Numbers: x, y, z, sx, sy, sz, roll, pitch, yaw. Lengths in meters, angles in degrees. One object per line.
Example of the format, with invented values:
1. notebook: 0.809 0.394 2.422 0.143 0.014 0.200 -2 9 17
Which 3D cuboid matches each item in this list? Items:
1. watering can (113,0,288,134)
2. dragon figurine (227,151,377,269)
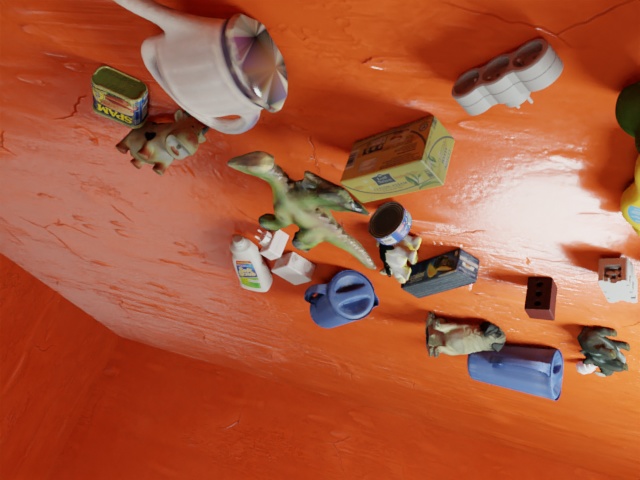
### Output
1. watering can: -0.184 -0.280 0.759 0.224 0.106 0.341 1 148 30
2. dragon figurine: 0.003 -0.050 0.986 0.407 0.123 0.242 30 167 -18
